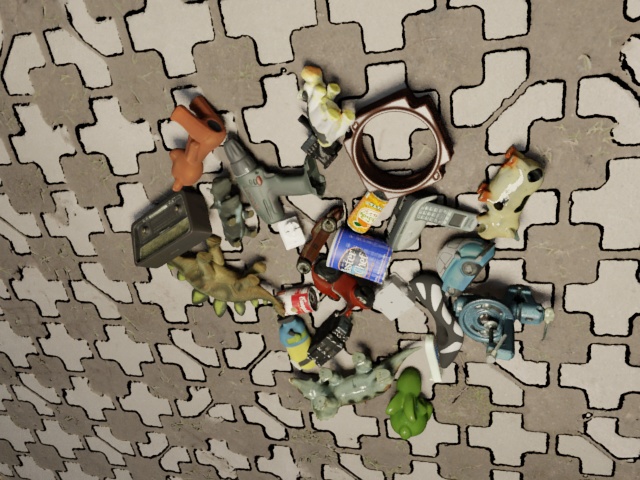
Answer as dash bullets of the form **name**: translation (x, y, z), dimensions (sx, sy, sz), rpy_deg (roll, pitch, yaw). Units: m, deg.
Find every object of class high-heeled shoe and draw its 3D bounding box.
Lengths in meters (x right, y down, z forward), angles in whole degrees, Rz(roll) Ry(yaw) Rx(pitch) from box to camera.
- **high-heeled shoe**: translation (0.274, 0.203, 1.322), dimensions (0.145, 0.086, 0.248), rpy_deg (4, 103, -8)

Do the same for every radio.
- **radio**: translation (-0.386, -0.027, 1.378), dimensions (0.230, 0.073, 0.131), rpy_deg (-27, 67, 28)

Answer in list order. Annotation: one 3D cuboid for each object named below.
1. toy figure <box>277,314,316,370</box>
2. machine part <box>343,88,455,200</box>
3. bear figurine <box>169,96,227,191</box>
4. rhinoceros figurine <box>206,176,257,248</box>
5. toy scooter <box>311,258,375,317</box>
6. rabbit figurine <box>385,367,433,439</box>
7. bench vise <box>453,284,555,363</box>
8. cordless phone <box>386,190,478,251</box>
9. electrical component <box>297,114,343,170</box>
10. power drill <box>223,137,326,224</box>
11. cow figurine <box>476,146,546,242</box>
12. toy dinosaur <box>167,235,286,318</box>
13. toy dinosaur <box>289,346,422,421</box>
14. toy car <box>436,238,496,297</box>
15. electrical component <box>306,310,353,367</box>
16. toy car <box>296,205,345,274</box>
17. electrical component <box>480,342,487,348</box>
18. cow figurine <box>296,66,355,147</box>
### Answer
- **toy figure**: translation (-0.059, 0.279, 1.482), dimensions (0.089, 0.082, 0.180), rpy_deg (-9, 113, 24)
- **machine part**: translation (0.166, -0.200, 1.140), dimensions (0.202, 0.087, 0.200), rpy_deg (-19, 112, 27)
- **bear figurine**: translation (-0.307, -0.218, 1.260), dimensions (0.132, 0.120, 0.196), rpy_deg (45, 126, -6)
- **rhinoceros figurine**: translation (-0.220, -0.070, 1.329), dimensions (0.112, 0.073, 0.190), rpy_deg (36, 148, 39)
- **toy scooter**: translation (0.050, 0.133, 1.363), dimensions (0.184, 0.075, 0.135), rpy_deg (33, 144, 15)
- **rabbit figurine**: translation (0.230, 0.435, 1.455), dimensions (0.121, 0.159, 0.170), rpy_deg (5, 105, 25)
- **bench vise**: translation (0.407, 0.191, 1.193), dimensions (0.224, 0.241, 0.128), rpy_deg (14, 122, 11)
- **cordless phone**: translation (0.255, -0.032, 1.218), dimensions (0.184, 0.089, 0.146), rpy_deg (14, 122, -9)
- **electrical component**: translation (-0.011, -0.220, 1.189), dimensions (0.119, 0.075, 0.047), rpy_deg (38, 121, -10)
- **power drill**: translation (-0.102, -0.151, 1.254), dimensions (0.207, 0.086, 0.231), rpy_deg (-11, 116, 18)
- **cow figurine**: translation (0.400, -0.083, 1.138), dimensions (0.127, 0.085, 0.194), rpy_deg (30, 118, 0)
- **toy dinosaur**: translation (-0.294, 0.097, 1.438), dimensions (0.472, 0.105, 0.198), rpy_deg (28, 127, 14)
- **toy dinosaur**: translation (0.107, 0.392, 1.472), dimensions (0.405, 0.131, 0.192), rpy_deg (-19, 152, 13)
- **toy car**: translation (0.322, 0.049, 1.233), dimensions (0.103, 0.109, 0.161), rpy_deg (44, 136, 17)
- **electrical component**: translation (0.029, 0.254, 1.419), dimensions (0.058, 0.115, 0.134), rpy_deg (36, 122, -10)
- **toy car**: translation (-0.003, -0.004, 1.299), dimensions (0.053, 0.089, 0.202), rpy_deg (32, 122, 3)
- **electrical component**: translation (0.409, 0.219, 1.328), dimensions (0.102, 0.045, 0.078), rpy_deg (45, 150, -7)
- **cow figurine**: translation (0.000, -0.282, 1.132), dimensions (0.098, 0.068, 0.167), rpy_deg (-54, 54, 47)
